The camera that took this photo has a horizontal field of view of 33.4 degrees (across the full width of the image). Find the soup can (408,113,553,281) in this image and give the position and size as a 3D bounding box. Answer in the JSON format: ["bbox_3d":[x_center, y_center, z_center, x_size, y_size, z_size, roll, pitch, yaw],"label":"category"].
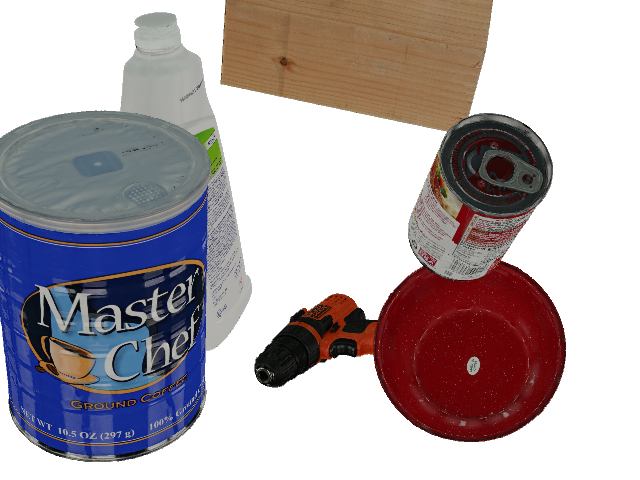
[{"bbox_3d":[0.096,-0.023,0.664,0.068,0.068,0.102,0,-25,-7],"label":"soup can"}]

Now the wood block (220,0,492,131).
[{"bbox_3d":[0.030,-0.167,0.880,0.206,0.090,0.091,12,-44,3],"label":"wood block"}]

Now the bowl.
[{"bbox_3d":[0.123,0.095,0.876,0.162,0.162,0.055,0,7,6],"label":"bowl"}]

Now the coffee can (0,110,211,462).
[{"bbox_3d":[-0.106,0.022,0.522,0.103,0.140,0.103,3,33,-2],"label":"coffee can"}]

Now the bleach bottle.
[{"bbox_3d":[-0.101,-0.045,0.782,0.068,0.251,0.102,5,33,14],"label":"bleach bottle"}]

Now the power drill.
[{"bbox_3d":[0.045,0.115,1.117,0.188,0.057,0.184,10,25,26],"label":"power drill"}]
